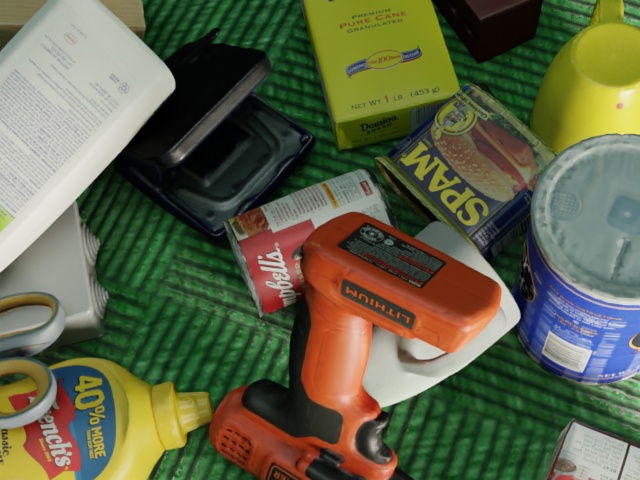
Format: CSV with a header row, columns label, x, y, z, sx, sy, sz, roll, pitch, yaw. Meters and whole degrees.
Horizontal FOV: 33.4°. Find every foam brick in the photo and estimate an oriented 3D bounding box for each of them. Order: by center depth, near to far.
label,x,y,z,sx,sy,sz,roll,pitch,yaw
foam brick,0.119,-0.180,0.783,0.051,0.053,0.078,-26,63,-8

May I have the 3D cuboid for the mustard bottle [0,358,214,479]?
label,x,y,z,sx,sy,sz,roll,pitch,yaw
mustard bottle,-0.160,0.123,0.656,0.191,0.058,0.096,-12,58,-2

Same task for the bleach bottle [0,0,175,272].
label,x,y,z,sx,sy,sz,roll,pitch,yaw
bleach bottle,-0.209,-0.042,0.666,0.102,0.068,0.250,43,83,-1

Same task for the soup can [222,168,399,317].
label,x,y,z,sx,sy,sz,roll,pitch,yaw
soup can,-0.005,0.001,0.697,0.102,0.068,0.068,-21,64,-6

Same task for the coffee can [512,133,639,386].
label,x,y,z,sx,sy,sz,roll,pitch,yaw
coffee can,0.170,0.016,0.633,0.103,0.140,0.103,-2,64,4

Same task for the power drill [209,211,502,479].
label,x,y,z,sx,sy,sz,roll,pitch,yaw
power drill,0.033,0.092,0.592,0.184,0.188,0.057,27,32,15

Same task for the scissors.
label,x,y,z,sx,sy,sz,roll,pitch,yaw
scissors,-0.243,0.096,0.641,0.201,0.016,0.096,-26,56,-7

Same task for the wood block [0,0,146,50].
label,x,y,z,sx,sy,sz,roll,pitch,yaw
wood block,-0.234,-0.159,0.750,0.205,0.090,0.091,-3,63,-17

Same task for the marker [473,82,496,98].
label,x,y,z,sx,sy,sz,roll,pitch,yaw
marker,0.139,-0.064,0.743,0.020,0.020,0.121,-28,65,-9

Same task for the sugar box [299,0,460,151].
label,x,y,z,sx,sy,sz,roll,pitch,yaw
sugar box,0.037,-0.157,0.783,0.093,0.048,0.176,-13,65,-2

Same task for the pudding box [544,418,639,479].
label,x,y,z,sx,sy,sz,roll,pitch,yaw
pudding box,0.167,0.171,0.615,0.090,0.039,0.113,21,69,13

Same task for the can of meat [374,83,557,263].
label,x,y,z,sx,sy,sz,roll,pitch,yaw
can of meat,0.102,-0.043,0.705,0.084,0.057,0.102,-42,66,-2
